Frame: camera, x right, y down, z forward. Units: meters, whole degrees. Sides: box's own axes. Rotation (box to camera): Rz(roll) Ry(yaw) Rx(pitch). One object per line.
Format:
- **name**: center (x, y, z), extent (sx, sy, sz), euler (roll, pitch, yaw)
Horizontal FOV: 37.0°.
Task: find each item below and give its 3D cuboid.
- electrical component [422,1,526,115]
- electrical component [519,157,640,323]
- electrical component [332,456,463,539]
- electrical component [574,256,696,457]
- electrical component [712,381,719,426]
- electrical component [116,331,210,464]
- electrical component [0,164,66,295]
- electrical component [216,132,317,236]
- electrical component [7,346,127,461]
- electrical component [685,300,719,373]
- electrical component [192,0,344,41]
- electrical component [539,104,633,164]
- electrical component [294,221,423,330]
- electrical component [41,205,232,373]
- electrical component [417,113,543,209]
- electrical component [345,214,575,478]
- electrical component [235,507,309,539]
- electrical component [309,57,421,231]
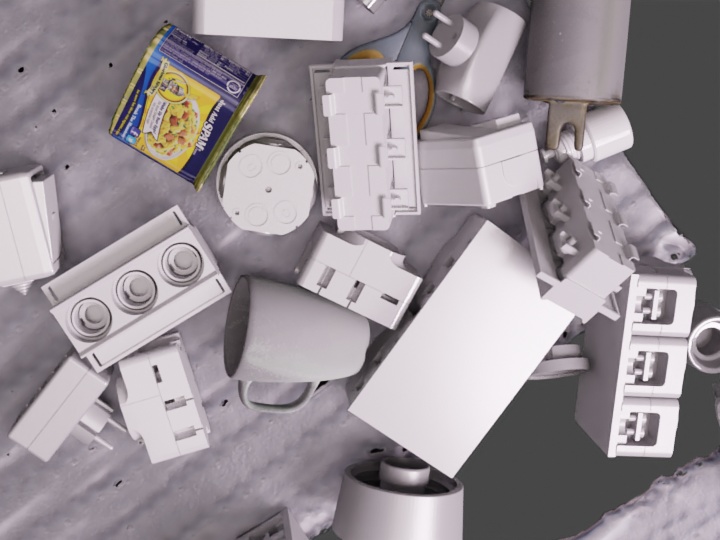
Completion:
- **electrical component**: center (0.080, -0.171, 0.829), extent (0.079, 0.044, 0.077), euler (25, 90, -34)
- **electrical component**: center (0.169, -0.028, 0.833), extent (0.079, 0.121, 0.063), euler (28, 125, -22)
- **electrical component**: center (0.034, 0.187, 0.883), extent (0.108, 0.108, 0.060), euler (6, 95, -8)
- **electrical component**: center (0.229, 0.069, 0.887), extent (0.062, 0.089, 0.150), euler (3, 101, -7)
- **electrical component**: center (0.356, 0.159, 0.871), extent (0.060, 0.186, 0.105), euler (-19, 103, -3)
- **electrical component**: center (-0.161, 0.104, 0.869), extent (0.056, 0.050, 0.089), euler (-16, 103, -3)
- **electrical component**: center (-0.260, -0.029, 0.824), extent (0.061, 0.061, 0.096), euler (-12, 103, -4)
- **electrical component**: center (-0.073, -0.066, 0.843), extent (0.080, 0.051, 0.080), euler (-1, 102, -6)
- **electrical component**: center (-0.224, 0.116, 0.866), extent (0.076, 0.047, 0.083), euler (38, 95, -12)
- **electrical component**: center (0.293, 0.058, 0.914), extent (0.055, 0.047, 0.055), euler (-1, 102, -6)
- **electrical component**: center (-0.069, -0.204, 0.801), extent (0.113, 0.078, 0.057), euler (1, 104, -7)
- **electrical component**: center (0.184, -0.106, 0.871), extent (0.078, 0.040, 0.040), euler (-22, 103, -1)
- **electrical component**: center (0.000, 0.000, 0.866), extent (0.089, 0.050, 0.055), euler (26, 99, -11)
- **electrical component**: center (-0.172, 0.013, 0.840), extent (0.121, 0.063, 0.078), euler (-31, 99, 0)
- **electrical component**: center (0.086, -0.086, 0.840), extent (0.062, 0.096, 0.061), euler (-20, 105, -32)
- **electrical component**: center (0.083, 0.059, 0.883), extent (0.105, 0.060, 0.186), euler (35, 96, -12)
- **electrical component**: center (-0.058, 0.271, 0.865), extent (0.062, 0.150, 0.089), euler (-31, 104, 0)
- **electrical component**: center (0.003, -0.095, 0.824), extent (0.079, 0.063, 0.121), euler (0, 113, 10)
